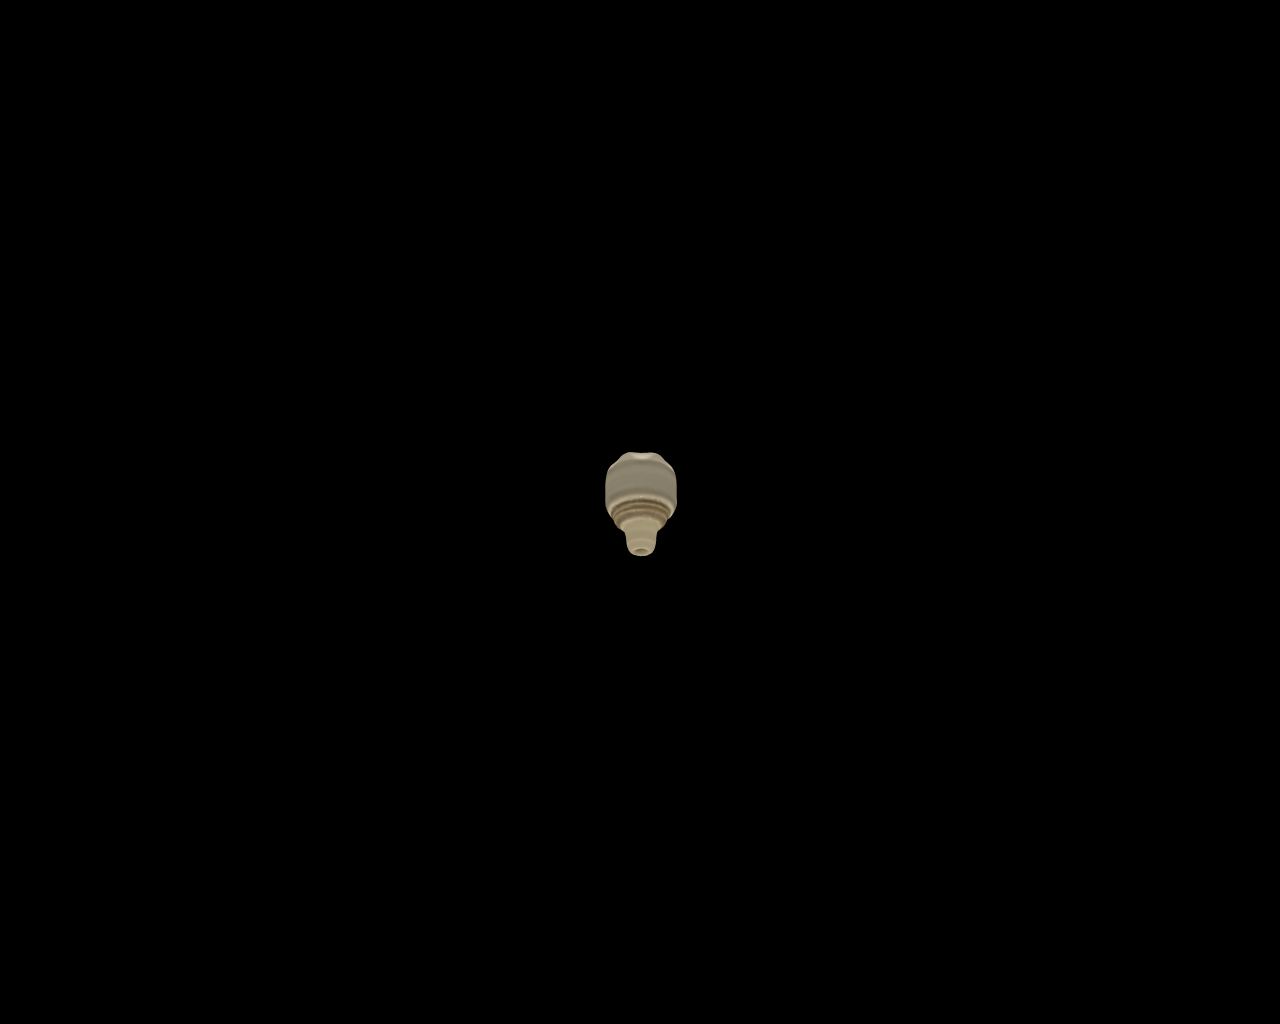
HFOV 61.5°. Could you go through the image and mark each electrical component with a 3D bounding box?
[{"bbox_3d":[0.001,-0.003,0.650,0.043,0.062,0.043,0,-28,0],"label":"electrical component"}]
